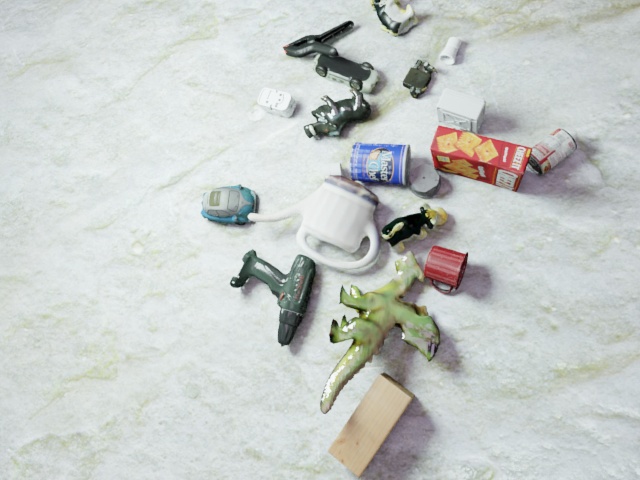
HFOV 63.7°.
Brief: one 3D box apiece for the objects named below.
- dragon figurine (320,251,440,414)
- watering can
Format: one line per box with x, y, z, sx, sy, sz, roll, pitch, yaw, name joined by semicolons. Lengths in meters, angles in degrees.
0.154;0.210;1.181;0.243;0.419;0.119;8;-28;12;dragon figurine
0.004;-0.066;1.310;0.349;0.225;0.103;26;-3;10;watering can
